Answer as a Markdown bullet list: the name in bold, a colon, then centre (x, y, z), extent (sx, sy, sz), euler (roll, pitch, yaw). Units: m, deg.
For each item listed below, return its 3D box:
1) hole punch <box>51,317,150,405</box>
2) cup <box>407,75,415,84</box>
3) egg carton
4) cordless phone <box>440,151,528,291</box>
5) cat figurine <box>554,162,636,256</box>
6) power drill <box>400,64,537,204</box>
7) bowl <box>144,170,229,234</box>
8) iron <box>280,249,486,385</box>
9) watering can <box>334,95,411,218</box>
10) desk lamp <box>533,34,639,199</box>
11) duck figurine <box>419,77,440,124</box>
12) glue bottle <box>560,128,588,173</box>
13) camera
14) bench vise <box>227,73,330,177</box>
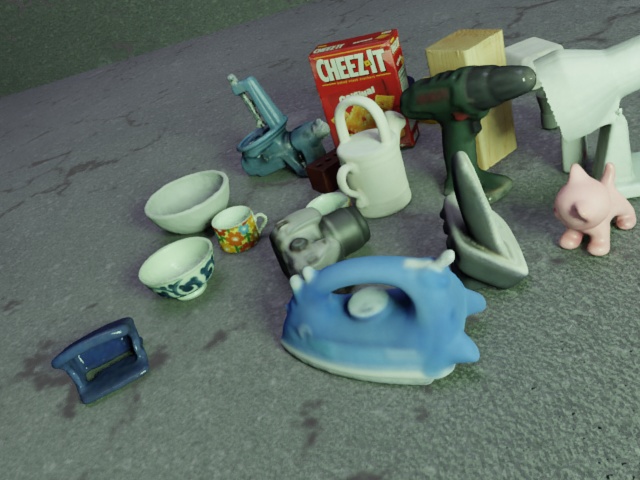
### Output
- **hole punch**: centre (-0.300, 0.149, 0.776), extent (0.109, 0.091, 0.100), euler (-27, 32, -12)
- **cup**: centre (0.160, -0.289, 1.198), extent (0.091, 0.095, 0.117), euler (-11, 32, 13)
- **egg carton**: centre (0.441, -0.370, 1.196), extent (0.107, 0.069, 0.150), euler (-22, 32, -4)
- **cordless phone**: centre (0.193, -0.041, 0.711), extent (0.094, 0.185, 0.147), euler (-14, 32, 8)
- **cat figurine**: centre (0.335, -0.047, 0.707), extent (0.128, 0.118, 0.067), euler (-38, 36, -28)
- **power drill**: centre (0.226, -0.163, 0.858), extent (0.076, 0.209, 0.228), euler (-39, 36, -28)
- **bowl**: centre (-0.239, -0.060, 1.082), extent (0.167, 0.075, 0.167), euler (-14, 32, 9)
- **iron**: centre (0.049, 0.074, 0.653), extent (0.257, 0.142, 0.119), euler (-4, 35, 23)
- **watering can**: centre (0.081, -0.146, 0.925), extent (0.100, 0.194, 0.173), euler (-5, 34, 22)
- **desk lamp**: centre (0.400, -0.169, 0.768), extent (0.202, 0.214, 0.118), euler (-8, 33, 18)
- **duck figurine**: centre (0.226, -0.295, 1.181), extent (0.077, 0.086, 0.104), euler (-21, 31, -2)
- **glue bottle**: centre (0.376, -0.192, 0.855), extent (0.037, 0.173, 0.078), euler (-1, 36, 27)
- **camera**: centre (0.008, 0.003, 0.824), extent (0.137, 0.101, 0.142), euler (-28, 32, -14)
- **bench vise**: centre (-0.085, -0.234, 1.127), extent (0.207, 0.220, 0.121), euler (-12, 32, 12)
